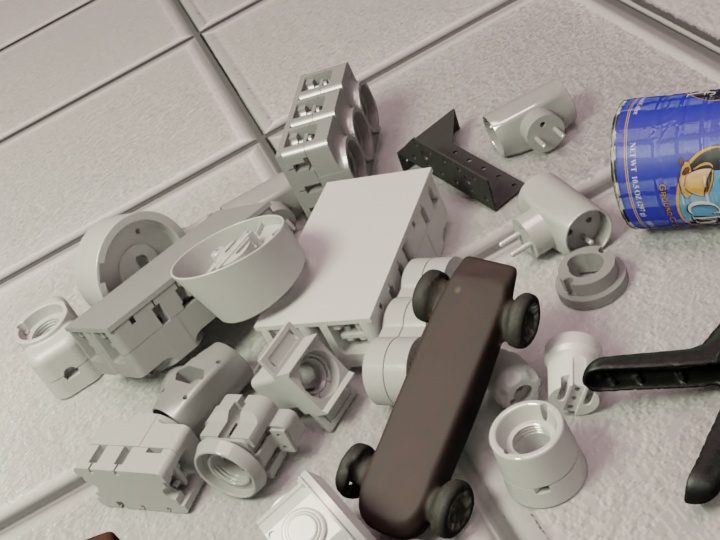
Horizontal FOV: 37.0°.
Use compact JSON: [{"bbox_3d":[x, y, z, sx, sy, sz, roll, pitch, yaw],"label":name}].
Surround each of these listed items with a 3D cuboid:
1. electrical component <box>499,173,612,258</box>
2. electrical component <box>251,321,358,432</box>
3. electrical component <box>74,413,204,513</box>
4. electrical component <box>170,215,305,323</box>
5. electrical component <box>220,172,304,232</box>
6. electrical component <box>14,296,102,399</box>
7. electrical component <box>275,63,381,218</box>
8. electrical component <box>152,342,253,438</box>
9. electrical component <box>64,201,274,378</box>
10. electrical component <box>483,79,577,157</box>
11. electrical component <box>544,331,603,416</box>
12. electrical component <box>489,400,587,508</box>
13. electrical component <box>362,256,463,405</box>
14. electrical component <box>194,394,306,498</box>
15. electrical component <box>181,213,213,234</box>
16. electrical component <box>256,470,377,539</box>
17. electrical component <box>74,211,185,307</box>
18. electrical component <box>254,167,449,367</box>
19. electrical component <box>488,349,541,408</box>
[{"bbox_3d":[0.151,-0.036,0.874,0.079,0.043,0.077,-31,35,-6],"label":"electrical component"},{"bbox_3d":[-0.047,0.084,0.831,0.064,0.081,0.042,-20,28,52],"label":"electrical component"},{"bbox_3d":[-0.166,0.150,0.841,0.089,0.050,0.055,-3,42,30],"label":"electrical component"},{"bbox_3d":[-0.097,-0.006,0.877,0.099,0.064,0.099,-29,29,18],"label":"electrical component"},{"bbox_3d":[-0.088,-0.053,1.056,0.077,0.043,0.079,-30,42,-10],"label":"electrical component"},{"bbox_3d":[-0.286,0.069,1.017,0.054,0.059,0.095,-33,35,-8],"label":"electrical component"},{"bbox_3d":[-0.025,-0.127,1.068,0.062,0.089,0.150,-13,37,20],"label":"electrical component"},{"bbox_3d":[-0.140,0.099,0.895,0.079,0.043,0.077,7,47,48],"label":"electrical component"},{"bbox_3d":[-0.156,0.019,0.959,0.186,0.060,0.105,-41,20,-28],"label":"electrical component"},{"bbox_3d":[0.163,-0.133,0.991,0.077,0.043,0.079,-28,34,0],"label":"electrical component"},{"bbox_3d":[0.148,0.072,0.742,0.040,0.040,0.046,-12,43,22],"label":"electrical component"},{"bbox_3d":[0.114,0.118,0.697,0.055,0.047,0.055,-18,36,14],"label":"electrical component"},{"bbox_3d":[0.061,0.045,0.822,0.074,0.052,0.138,-3,42,31],"label":"electrical component"},{"bbox_3d":[-0.088,0.132,0.806,0.078,0.058,0.057,-2,39,32],"label":"electrical component"},{"bbox_3d":[-0.169,-0.027,1.079,0.065,0.044,0.044,-17,36,24],"label":"electrical component"},{"bbox_3d":[-0.024,0.173,0.692,0.051,0.080,0.080,-41,36,-10],"label":"electrical component"},{"bbox_3d":[-0.221,-0.003,1.028,0.060,0.108,0.108,4,45,45],"label":"electrical component"},{"bbox_3d":[0.000,0.000,0.914,0.105,0.060,0.186,-6,40,28],"label":"electrical component"},{"bbox_3d":[0.103,0.073,0.773,0.035,0.035,0.061,-31,32,-5],"label":"electrical component"}]
